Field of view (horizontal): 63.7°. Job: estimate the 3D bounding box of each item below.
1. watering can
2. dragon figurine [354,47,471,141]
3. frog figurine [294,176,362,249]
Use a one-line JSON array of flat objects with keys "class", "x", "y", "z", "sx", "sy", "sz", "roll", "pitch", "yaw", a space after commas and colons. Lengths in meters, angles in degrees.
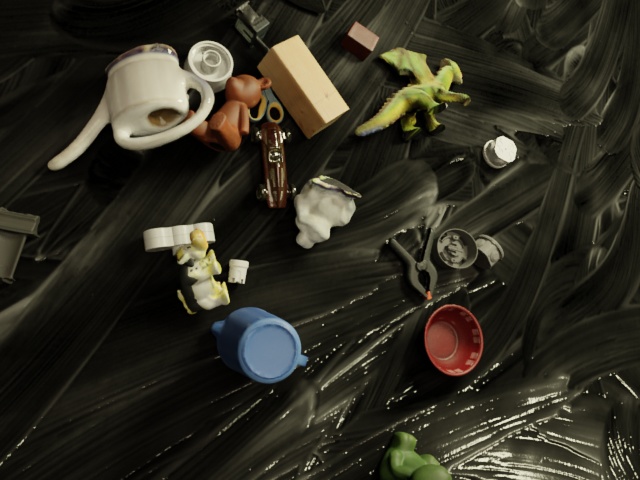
[{"class": "watering can", "x": -0.387, "y": -0.270, "z": 1.035, "sx": 0.348, "sy": 0.102, "sz": 0.228, "roll": -17, "pitch": 66, "yaw": 0}, {"class": "dragon figurine", "x": 0.228, "y": -0.395, "z": 1.337, "sx": 0.412, "sy": 0.119, "sz": 0.247, "roll": -14, "pitch": 65, "yaw": -25}, {"class": "frog figurine", "x": 0.004, "y": -0.058, "z": 1.161, "sx": 0.137, "sy": 0.125, "sz": 0.157, "roll": 13, "pitch": 111, "yaw": -32}]
